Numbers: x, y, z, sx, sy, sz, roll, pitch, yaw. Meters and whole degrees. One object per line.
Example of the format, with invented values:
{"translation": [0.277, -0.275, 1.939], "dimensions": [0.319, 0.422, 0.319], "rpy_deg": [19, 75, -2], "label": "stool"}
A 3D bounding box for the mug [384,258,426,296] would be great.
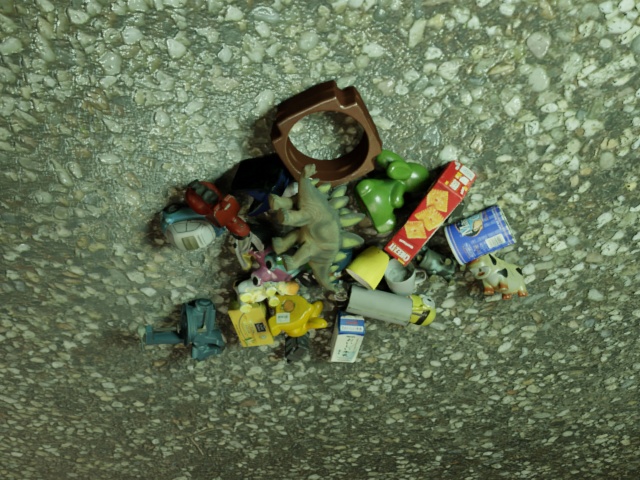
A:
{"translation": [0.228, 0.103, 1.433], "dimensions": [0.110, 0.081, 0.107], "rpy_deg": [-14, 143, 2], "label": "mug"}

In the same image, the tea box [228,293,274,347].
{"translation": [-0.194, 0.228, 1.541], "dimensions": [0.098, 0.068, 0.169], "rpy_deg": [-8, 131, 7], "label": "tea box"}

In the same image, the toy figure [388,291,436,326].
{"translation": [0.236, 0.189, 1.505], "dimensions": [0.180, 0.082, 0.089], "rpy_deg": [6, 128, -9], "label": "toy figure"}

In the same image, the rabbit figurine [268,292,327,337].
{"translation": [-0.066, 0.217, 1.524], "dimensions": [0.162, 0.122, 0.173], "rpy_deg": [-12, 147, -3], "label": "rabbit figurine"}

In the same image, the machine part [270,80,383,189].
{"translation": [0.014, -0.215, 1.124], "dimensions": [0.201, 0.087, 0.200], "rpy_deg": [-23, 130, 17], "label": "machine part"}

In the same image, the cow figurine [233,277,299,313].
{"translation": [-0.145, 0.127, 1.444], "dimensions": [0.167, 0.098, 0.068], "rpy_deg": [-13, 129, -15], "label": "cow figurine"}

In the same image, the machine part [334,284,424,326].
{"translation": [0.154, 0.171, 1.417], "dimensions": [0.243, 0.079, 0.079], "rpy_deg": [13, 132, -2], "label": "machine part"}

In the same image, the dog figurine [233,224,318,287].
{"translation": [-0.086, 0.040, 1.354], "dimensions": [0.219, 0.192, 0.108], "rpy_deg": [-4, 142, -47], "label": "dog figurine"}

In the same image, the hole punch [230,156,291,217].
{"translation": [-0.120, -0.119, 1.184], "dimensions": [0.116, 0.142, 0.092], "rpy_deg": [-4, 132, 21], "label": "hole punch"}

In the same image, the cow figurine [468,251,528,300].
{"translation": [0.455, 0.078, 1.391], "dimensions": [0.195, 0.127, 0.085], "rpy_deg": [18, 150, -37], "label": "cow figurine"}

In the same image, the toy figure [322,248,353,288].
{"translation": [0.043, 0.069, 1.406], "dimensions": [0.064, 0.058, 0.154], "rpy_deg": [13, 134, -10], "label": "toy figure"}

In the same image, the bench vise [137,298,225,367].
{"translation": [-0.393, 0.267, 1.525], "dimensions": [0.240, 0.129, 0.223], "rpy_deg": [-1, 128, -24], "label": "bench vise"}

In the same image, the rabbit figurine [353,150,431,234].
{"translation": [0.163, -0.128, 1.207], "dimensions": [0.170, 0.121, 0.158], "rpy_deg": [-30, 131, -3], "label": "rabbit figurine"}

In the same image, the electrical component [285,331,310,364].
{"translation": [-0.079, 0.328, 1.633], "dimensions": [0.047, 0.075, 0.119], "rpy_deg": [28, 129, -25], "label": "electrical component"}

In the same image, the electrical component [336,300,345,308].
{"translation": [0.097, 0.173, 1.515], "dimensions": [0.102, 0.045, 0.078], "rpy_deg": [-5, 161, 7], "label": "electrical component"}

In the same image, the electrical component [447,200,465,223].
{"translation": [0.313, -0.080, 1.297], "dimensions": [0.063, 0.021, 0.094], "rpy_deg": [8, 132, -8], "label": "electrical component"}

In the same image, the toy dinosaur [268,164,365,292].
{"translation": [-0.002, -0.004, 1.192], "dimensions": [0.199, 0.105, 0.470], "rpy_deg": [-17, 144, -13], "label": "toy dinosaur"}

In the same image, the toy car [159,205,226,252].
{"translation": [-0.307, -0.021, 1.286], "dimensions": [0.162, 0.103, 0.109], "rpy_deg": [-5, 134, 6], "label": "toy car"}

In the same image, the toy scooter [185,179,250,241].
{"translation": [-0.231, -0.078, 1.191], "dimensions": [0.184, 0.075, 0.135], "rpy_deg": [38, 165, 11], "label": "toy scooter"}

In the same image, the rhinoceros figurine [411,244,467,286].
{"translation": [0.284, 0.049, 1.364], "dimensions": [0.190, 0.112, 0.073], "rpy_deg": [20, 114, -34], "label": "rhinoceros figurine"}
